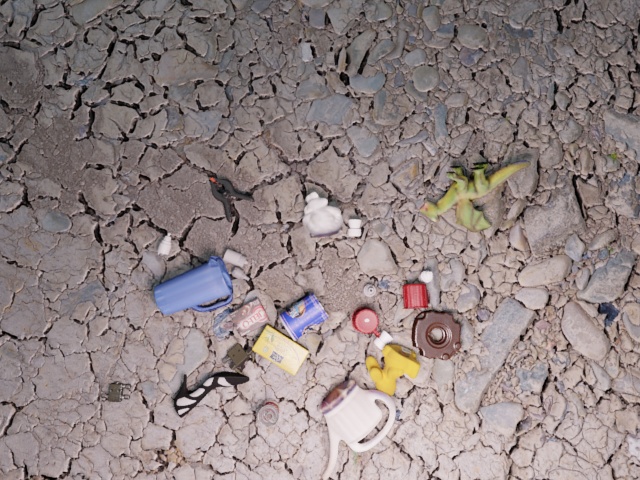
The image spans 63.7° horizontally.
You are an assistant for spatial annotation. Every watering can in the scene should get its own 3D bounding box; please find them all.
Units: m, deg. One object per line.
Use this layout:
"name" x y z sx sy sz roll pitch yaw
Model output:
"watering can" 0.083 0.610 1.695 0.347 0.104 0.225 -42 86 1

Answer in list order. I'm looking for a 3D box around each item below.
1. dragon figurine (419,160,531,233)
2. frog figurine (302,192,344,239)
"dragon figurine" 0.557 -0.149 1.831 0.410 0.123 0.241 -6 101 -1
"frog figurine" 0.005 -0.089 1.774 0.137 0.124 0.159 -12 96 16
